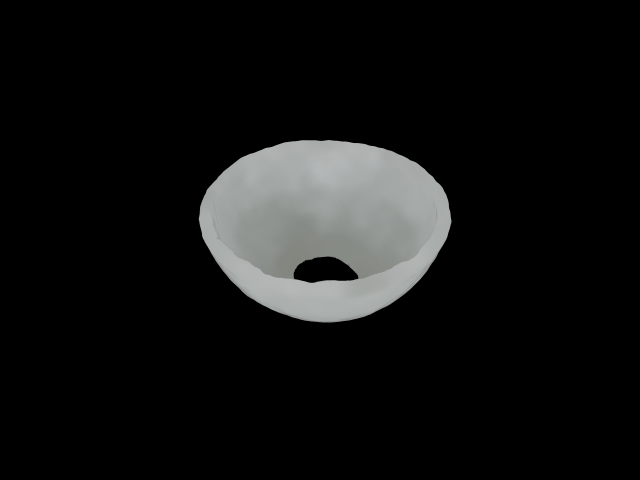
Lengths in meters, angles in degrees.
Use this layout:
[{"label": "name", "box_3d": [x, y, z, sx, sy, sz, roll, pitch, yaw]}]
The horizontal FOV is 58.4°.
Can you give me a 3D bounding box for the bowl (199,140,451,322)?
[{"label": "bowl", "box_3d": [0.004, 0.001, 0.400, 0.167, 0.075, 0.167, 0, 40, 0]}]
